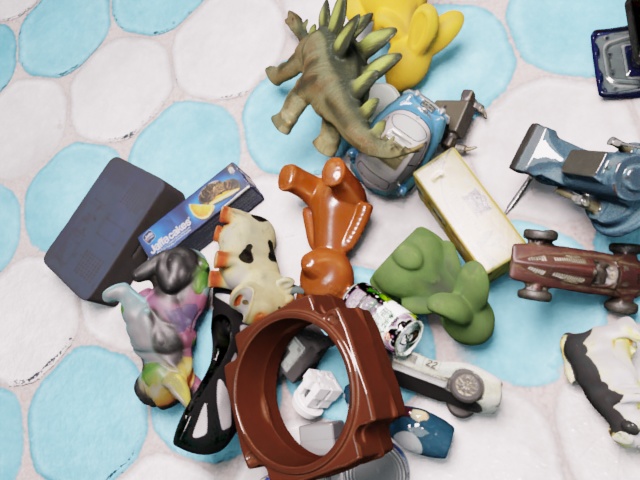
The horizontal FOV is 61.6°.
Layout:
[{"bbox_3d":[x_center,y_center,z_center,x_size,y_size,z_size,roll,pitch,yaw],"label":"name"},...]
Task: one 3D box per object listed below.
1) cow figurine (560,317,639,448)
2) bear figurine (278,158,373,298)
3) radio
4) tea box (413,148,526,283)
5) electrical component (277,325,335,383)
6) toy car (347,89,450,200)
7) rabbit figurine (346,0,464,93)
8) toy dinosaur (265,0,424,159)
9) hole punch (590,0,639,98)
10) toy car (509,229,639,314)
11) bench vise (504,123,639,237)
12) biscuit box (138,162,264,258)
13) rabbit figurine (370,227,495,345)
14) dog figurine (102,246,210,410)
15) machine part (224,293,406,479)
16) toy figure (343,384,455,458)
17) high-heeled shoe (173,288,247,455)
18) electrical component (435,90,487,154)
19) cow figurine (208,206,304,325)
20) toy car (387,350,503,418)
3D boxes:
[{"bbox_3d":[0.356,0.185,0.643,0.098,0.068,0.167,-18,68,17],"label":"cow figurine"},{"bbox_3d":[0.001,-0.001,0.770,0.120,0.131,0.196,1,70,37],"label":"bear figurine"},{"bbox_3d":[-0.347,-0.017,0.904,0.131,0.073,0.229,30,84,22],"label":"radio"},{"bbox_3d":[0.202,-0.029,0.731,0.068,0.098,0.170,-34,71,5],"label":"tea box"},{"bbox_3d":[-0.040,0.166,0.771,0.075,0.047,0.119,43,116,24],"label":"electrical component"},{"bbox_3d":[0.107,-0.125,0.756,0.109,0.103,0.161,39,119,1],"label":"toy car"},{"bbox_3d":[0.136,-0.317,0.819,0.163,0.122,0.173,3,100,49],"label":"rabbit figurine"},{"bbox_3d":[0.019,-0.223,0.749,0.198,0.105,0.472,-53,40,33],"label":"toy dinosaur"},{"bbox_3d":[0.445,-0.256,0.738,0.116,0.092,0.142,5,72,-13],"label":"hole punch"},{"bbox_3d":[0.321,0.038,0.653,0.202,0.053,0.089,9,90,-20],"label":"toy car"},{"bbox_3d":[0.367,-0.061,0.671,0.240,0.224,0.128,23,87,-10],"label":"bench vise"},{"bbox_3d":[-0.192,-0.035,0.867,0.203,0.062,0.059,-38,67,3],"label":"biscuit box"},{"bbox_3d":[0.167,0.063,0.702,0.170,0.159,0.121,43,80,7],"label":"rabbit figurine"},{"bbox_3d":[-0.212,0.142,0.805,0.191,0.108,0.219,-35,73,2],"label":"dog figurine"},{"bbox_3d":[-0.014,0.181,0.655,0.201,0.087,0.201,-31,62,27],"label":"machine part"},{"bbox_3d":[0.098,0.234,0.708,0.155,0.058,0.064,19,102,18],"label":"toy figure"},{"bbox_3d":[-0.159,0.164,0.747,0.086,0.145,0.249,-39,62,39],"label":"high-heeled shoe"},{"bbox_3d":[0.201,-0.172,0.801,0.078,0.045,0.102,8,73,47],"label":"electrical component"},{"bbox_3d":[-0.095,0.042,0.783,0.127,0.085,0.195,8,42,-15],"label":"cow figurine"},{"bbox_3d":[0.134,0.176,0.704,0.202,0.073,0.056,16,58,20],"label":"toy car"}]
